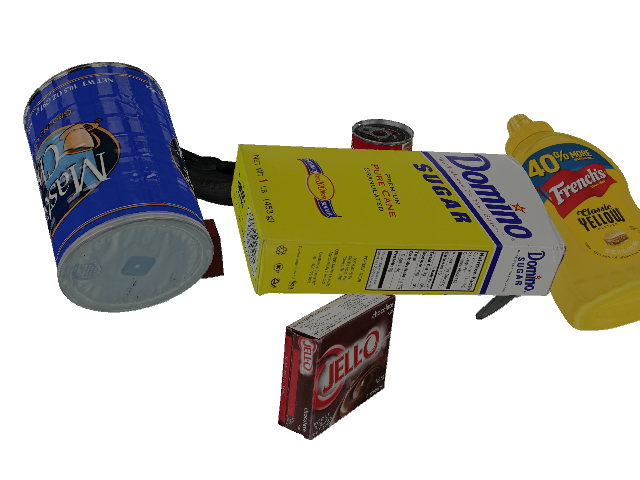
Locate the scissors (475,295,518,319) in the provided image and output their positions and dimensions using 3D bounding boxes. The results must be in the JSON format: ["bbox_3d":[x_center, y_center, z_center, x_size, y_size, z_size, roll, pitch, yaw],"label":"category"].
[{"bbox_3d":[0.192,0.038,1.109,0.201,0.016,0.096,-11,37,-43],"label":"scissors"}]

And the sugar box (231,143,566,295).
[{"bbox_3d":[0.042,-0.012,0.616,0.176,0.048,0.093,-2,40,-14],"label":"sugar box"}]

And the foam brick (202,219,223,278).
[{"bbox_3d":[-0.156,0.012,1.237,0.078,0.053,0.051,-8,28,-10],"label":"foam brick"}]

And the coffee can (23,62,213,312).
[{"bbox_3d":[-0.140,-0.037,0.731,0.102,0.140,0.103,-15,-33,-10],"label":"coffee can"}]

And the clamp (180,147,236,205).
[{"bbox_3d":[-0.116,-0.057,0.991,0.172,0.039,0.120,12,26,30],"label":"clamp"}]

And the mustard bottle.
[{"bbox_3d":[0.190,-0.025,0.806,0.096,0.192,0.058,-15,-37,-12],"label":"mustard bottle"}]

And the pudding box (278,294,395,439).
[{"bbox_3d":[0.014,0.096,0.863,0.039,0.090,0.113,20,27,28],"label":"pudding box"}]

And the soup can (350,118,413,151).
[{"bbox_3d":[0.064,-0.075,1.185,0.068,0.102,0.068,3,28,-2],"label":"soup can"}]
